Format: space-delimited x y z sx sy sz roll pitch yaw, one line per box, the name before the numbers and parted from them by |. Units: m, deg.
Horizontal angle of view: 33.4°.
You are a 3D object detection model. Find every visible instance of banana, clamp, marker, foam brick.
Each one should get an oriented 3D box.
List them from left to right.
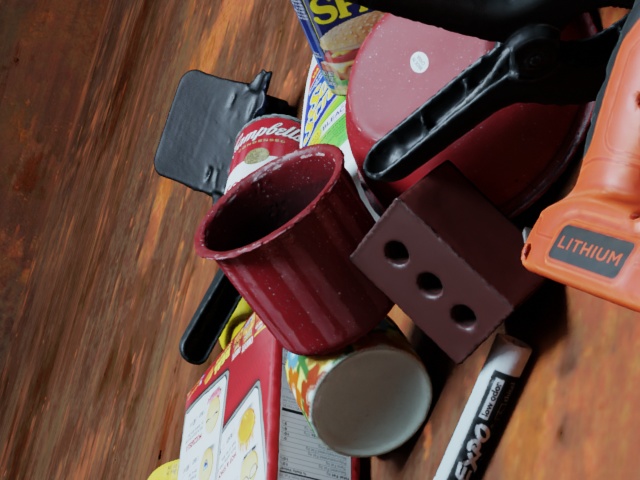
banana | -0.046 0.070 0.831 0.069 0.037 0.198 -70 21 3
clamp | -0.038 -0.010 0.854 0.165 0.036 0.210 -33 29 26
foam brick | 0.065 0.011 0.524 0.051 0.078 0.053 -38 -12 -46
marker | 0.072 0.104 0.529 0.121 0.020 0.020 -68 21 10
clamp | 0.085 -0.096 0.476 0.171 0.120 0.039 -21 49 7

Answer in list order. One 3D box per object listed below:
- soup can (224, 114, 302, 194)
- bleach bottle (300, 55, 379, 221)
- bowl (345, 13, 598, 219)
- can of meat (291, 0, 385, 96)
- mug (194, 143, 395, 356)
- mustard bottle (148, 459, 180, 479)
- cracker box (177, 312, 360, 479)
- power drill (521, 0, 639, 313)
soup can | -0.035 -0.034 0.770 0.069 0.068 0.102 -55 18 37
bleach bottle | 0.023 -0.097 0.763 0.103 0.068 0.251 -50 27 31
bowl | 0.067 -0.083 0.575 0.162 0.055 0.162 -21 57 36
can of meat | 0.036 -0.147 0.671 0.102 0.084 0.057 -14 39 15
mug | -0.004 0.001 0.583 0.093 0.081 0.117 -19 29 31
mustard bottle | -0.113 0.269 0.802 0.096 0.058 0.191 -46 32 50
cracker box | -0.037 0.163 0.683 0.164 0.072 0.213 -51 30 45
power drill | 0.140 -0.064 0.353 0.185 0.057 0.188 -154 79 -72
